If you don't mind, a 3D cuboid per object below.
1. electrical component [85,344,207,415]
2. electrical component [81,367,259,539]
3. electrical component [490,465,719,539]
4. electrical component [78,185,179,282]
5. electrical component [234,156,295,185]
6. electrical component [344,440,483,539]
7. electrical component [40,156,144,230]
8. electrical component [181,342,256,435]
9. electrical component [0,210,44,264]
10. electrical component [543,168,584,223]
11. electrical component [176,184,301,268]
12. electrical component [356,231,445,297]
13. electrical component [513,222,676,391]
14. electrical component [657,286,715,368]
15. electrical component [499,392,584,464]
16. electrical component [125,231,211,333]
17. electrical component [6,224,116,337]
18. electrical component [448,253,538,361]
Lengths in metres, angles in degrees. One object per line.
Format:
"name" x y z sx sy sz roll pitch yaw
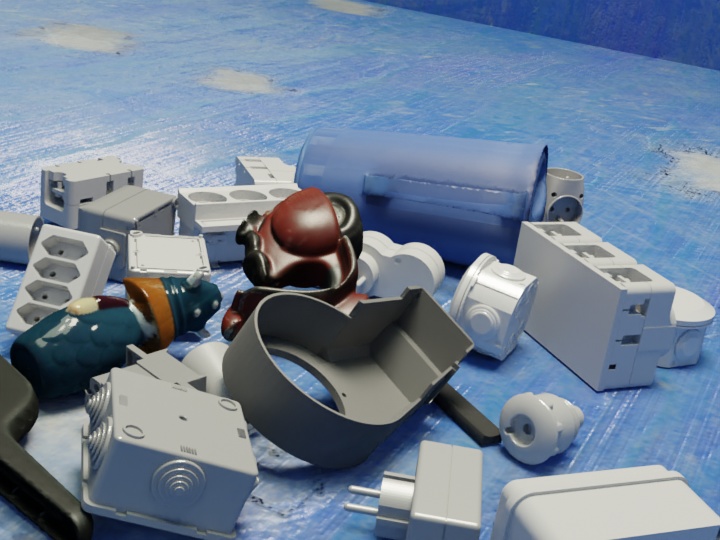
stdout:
"electrical component" -0.139 0.086 0.697 0.064 0.042 0.081 -17 32 -41
"electrical component" -0.110 0.104 0.619 0.100 0.048 0.099 19 16 -21
"electrical component" 0.128 0.152 0.572 0.113 0.078 0.057 -1 26 -22
"electrical component" -0.209 -0.031 0.944 0.061 0.061 0.096 14 22 14
"electrical component" -0.096 -0.084 1.136 0.056 0.050 0.089 0 23 -20
"electrical component" 0.029 0.137 0.617 0.076 0.047 0.083 9 21 4
"electrical component" -0.258 -0.072 1.038 0.050 0.055 0.089 22 25 32
"electrical component" -0.090 0.083 0.724 0.044 0.044 0.065 -7 30 -33
"electrical component" -0.319 -0.031 0.928 0.081 0.043 0.043 8 21 0
"electrical component" 0.197 -0.069 1.166 0.079 0.077 0.044 2 22 -15
"electrical component" -0.107 -0.042 1.007 0.121 0.063 0.079 -5 25 -30
"electrical component" 0.000 0.000 0.951 0.138 0.052 0.074 14 22 15
"electrical component" 0.192 0.026 0.903 0.062 0.089 0.150 -2 23 -24
"electrical component" 0.261 0.046 0.930 0.080 0.051 0.080 7 21 -3
"electrical component" 0.130 0.106 0.741 0.062 0.048 0.048 -4 23 -45
"electrical component" -0.153 0.015 0.848 0.062 0.061 0.096 3 22 -14
"electrical component" -0.216 0.020 0.806 0.047 0.083 0.075 12 -17 11
"electrical component" 0.107 0.031 0.876 0.051 0.080 0.080 22 25 20
